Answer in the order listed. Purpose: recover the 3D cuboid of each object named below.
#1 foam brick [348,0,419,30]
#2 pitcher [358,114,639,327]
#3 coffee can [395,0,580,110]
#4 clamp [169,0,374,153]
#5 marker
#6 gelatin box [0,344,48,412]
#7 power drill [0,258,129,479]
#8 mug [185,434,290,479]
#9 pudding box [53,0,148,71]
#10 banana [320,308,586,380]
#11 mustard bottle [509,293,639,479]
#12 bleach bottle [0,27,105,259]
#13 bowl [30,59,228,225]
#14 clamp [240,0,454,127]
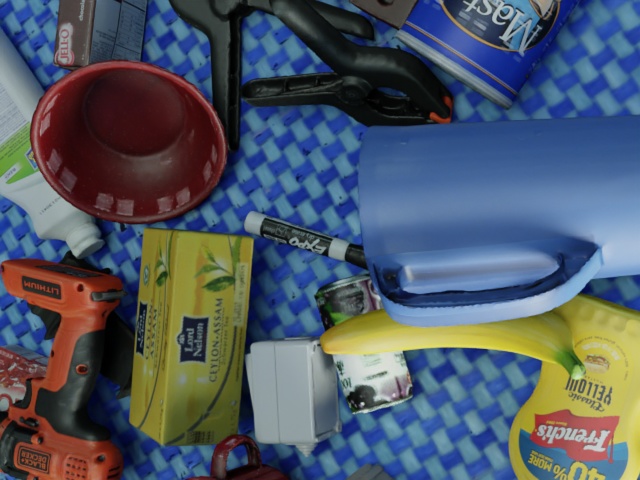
[{"bbox_3d":[0.069,-0.206,0.843,0.053,0.051,0.078,32,100,18],"label":"foam brick"},{"bbox_3d":[0.153,-0.019,0.764,0.243,0.144,0.149,-4,89,18],"label":"pitcher"},{"bbox_3d":[0.136,-0.183,0.791,0.103,0.102,0.140,36,101,17],"label":"coffee can"},{"bbox_3d":[-0.061,-0.202,0.900,0.165,0.036,0.210,-30,82,16],"label":"clamp"},{"bbox_3d":[-0.006,0.001,0.884,0.121,0.020,0.020,17,95,20],"label":"marker"},{"bbox_3d":[-0.261,0.143,0.971,0.089,0.030,0.073,18,95,20],"label":"gelatin box"},{"bbox_3d":[-0.243,0.113,0.917,0.185,0.057,0.188,10,96,22],"label":"power drill"},{"bbox_3d":[-0.065,0.209,0.829,0.093,0.081,0.117,-1,91,31],"label":"mug"},{"bbox_3d":[-0.186,-0.195,0.919,0.039,0.090,0.113,8,91,18],"label":"pudding box"},{"bbox_3d":[0.100,0.067,0.783,0.198,0.069,0.037,1,106,25],"label":"banana"},{"bbox_3d":[0.192,0.140,0.786,0.096,0.058,0.192,19,96,23],"label":"mustard bottle"},{"bbox_3d":[-0.279,-0.087,0.967,0.103,0.068,0.251,-38,79,17],"label":"bleach bottle"},{"bbox_3d":[-0.158,-0.092,0.899,0.162,0.055,0.162,-1,128,-2],"label":"bowl"},{"bbox_3d":[0.024,-0.132,0.826,0.171,0.120,0.039,11,60,0],"label":"clamp"}]
